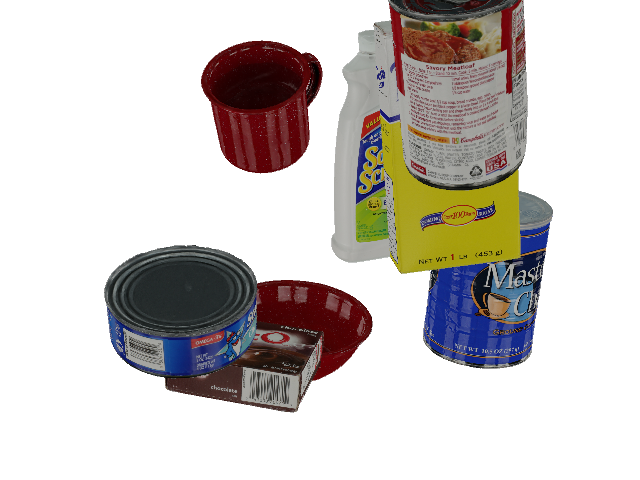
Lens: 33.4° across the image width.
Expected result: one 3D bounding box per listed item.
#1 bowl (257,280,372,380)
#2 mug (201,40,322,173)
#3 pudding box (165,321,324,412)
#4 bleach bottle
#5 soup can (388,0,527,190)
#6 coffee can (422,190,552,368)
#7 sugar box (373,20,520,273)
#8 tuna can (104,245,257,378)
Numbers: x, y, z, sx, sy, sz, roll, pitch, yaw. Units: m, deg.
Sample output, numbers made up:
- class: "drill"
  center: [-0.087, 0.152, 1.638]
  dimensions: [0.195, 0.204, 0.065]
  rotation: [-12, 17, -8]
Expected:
- class: "bowl"
  center: [-0.027, 0.102, 1.123]
  dimensions: [0.162, 0.055, 0.162]
  rotation: [3, 26, -2]
- class: "mug"
  center: [-0.044, -0.120, 0.936]
  dimensions: [0.093, 0.081, 0.117]
  rotation: [35, 61, 29]
- class: "pudding box"
  center: [-0.061, 0.098, 0.880]
  dimensions: [0.113, 0.039, 0.090]
  rotation: [10, 21, 9]
- class: "bleach bottle"
  center: [0.056, -0.105, 1.183]
  dimensions: [0.102, 0.251, 0.068]
  rotation: [-10, 24, -12]
- class: "soup can"
  center: [0.073, -0.086, 0.557]
  dimensions: [0.068, 0.102, 0.068]
  rotation: [-6, 36, 4]
- class: "coffee can"
  center: [0.151, 0.032, 0.978]
  dimensions: [0.103, 0.140, 0.103]
  rotation: [3, 21, -1]
- class: "sugar box"
  center: [0.091, -0.069, 0.757]
  dimensions: [0.093, 0.176, 0.048]
  rotation: [-8, 21, -5]
- class: "tuna can"
  center: [-0.079, 0.040, 0.609]
  dimensions: [0.086, 0.034, 0.086]
  rotation: [1, 33, -1]
